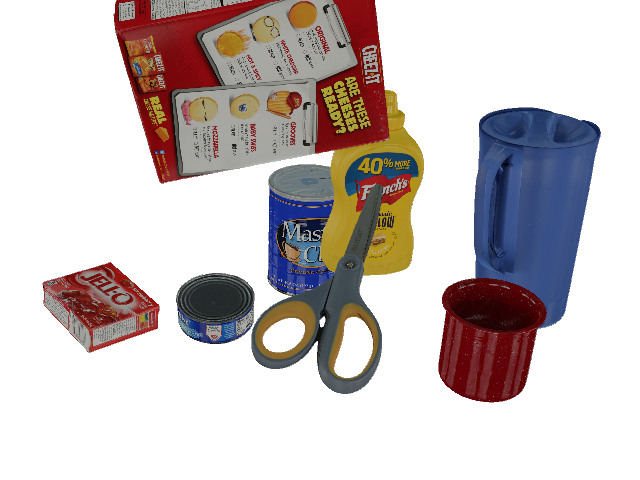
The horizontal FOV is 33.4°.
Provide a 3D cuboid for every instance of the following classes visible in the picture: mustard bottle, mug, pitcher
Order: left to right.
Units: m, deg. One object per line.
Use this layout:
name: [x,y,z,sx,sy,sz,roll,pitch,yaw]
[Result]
mustard bottle: [0.057,-0.060,1.097,0.096,0.192,0.058,-1,24,-16]
mug: [0.150,0.086,0.975,0.093,0.081,0.117,0,29,-8]
pitcher: [0.234,-0.020,1.226,0.149,0.243,0.145,-1,26,-5]

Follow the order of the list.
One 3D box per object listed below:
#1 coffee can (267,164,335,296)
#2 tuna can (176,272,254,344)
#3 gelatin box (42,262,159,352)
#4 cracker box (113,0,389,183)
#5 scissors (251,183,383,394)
coffee can: [-0.015,-0.013,1.352,0.103,0.140,0.103,2,27,-1]
tuna can: [-0.115,0.075,1.176,0.086,0.034,0.086,1,36,-1]
gelatin box: [-0.202,0.059,0.979,0.073,0.030,0.089,-18,39,-36]
cracker box: [-0.056,-0.149,0.931,0.213,0.164,0.072,-12,42,-1]
scissors: [0.001,0.026,0.752,0.096,0.016,0.201,-1,43,0]
